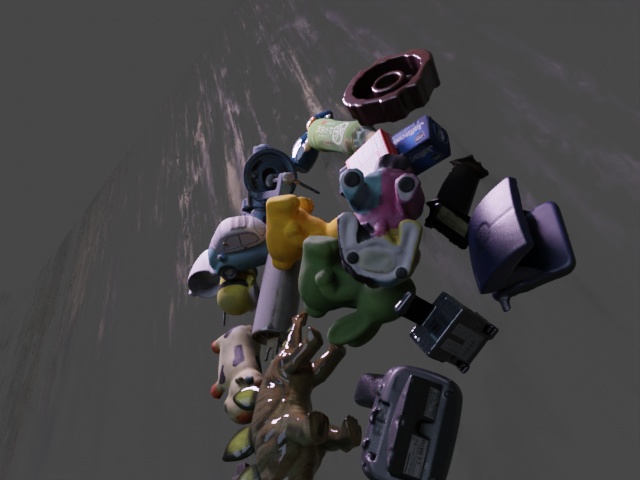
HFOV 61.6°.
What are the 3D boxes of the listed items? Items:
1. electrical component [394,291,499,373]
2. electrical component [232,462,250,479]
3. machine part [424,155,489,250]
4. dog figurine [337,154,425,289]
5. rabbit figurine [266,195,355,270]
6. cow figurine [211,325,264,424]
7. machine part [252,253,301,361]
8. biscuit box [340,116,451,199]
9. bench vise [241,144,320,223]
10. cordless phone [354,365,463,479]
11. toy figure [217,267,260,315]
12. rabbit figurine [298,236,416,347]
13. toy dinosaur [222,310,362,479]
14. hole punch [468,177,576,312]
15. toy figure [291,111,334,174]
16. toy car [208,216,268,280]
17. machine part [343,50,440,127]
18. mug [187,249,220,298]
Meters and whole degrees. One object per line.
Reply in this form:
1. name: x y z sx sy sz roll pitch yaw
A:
1. electrical component: 0.148 0.103 0.643 0.075 0.119 0.048 -52 32 5
2. electrical component: -0.105 0.387 0.824 0.078 0.045 0.102 -23 41 1
3. machine part: 0.197 -0.057 0.760 0.139 0.084 0.039 -66 9 -27
4. dog figurine: 0.098 -0.033 0.771 0.109 0.219 0.191 2 93 14
5. rabbit figurine: -0.002 -0.003 0.926 0.173 0.121 0.162 -1 79 11
6. cow figurine: -0.135 0.235 0.955 0.127 0.085 0.195 -47 32 28
7. machine part: -0.074 0.104 0.982 0.079 0.079 0.243 -26 45 41
8. biscuit box: 0.124 -0.131 0.921 0.203 0.062 0.059 -31 43 37
9. bench vise: -0.106 -0.097 1.126 0.241 0.129 0.223 2 78 65
10. cordless phone: 0.083 0.231 0.681 0.184 0.088 0.146 -19 48 60
11. toy figure: -0.173 0.083 1.125 0.089 0.082 0.180 -21 41 1
12. rabbit figurine: 0.052 0.079 0.793 0.170 0.121 0.159 16 86 34
13. toy dinosaur: -0.044 0.286 0.757 0.198 0.105 0.472 -37 31 27
14. hole punch: 0.227 0.001 0.652 0.116 0.092 0.142 -36 42 38
15. toy figure: -0.017 -0.224 1.191 0.064 0.057 0.154 3 67 62
16. toy car: -0.155 0.005 1.069 0.162 0.102 0.109 -14 39 4
17. machine part: 0.131 -0.278 0.989 0.179 0.056 0.179 -20 38 16
18. mug: -0.270 0.081 1.278 0.109 0.081 0.107 -50 21 29
